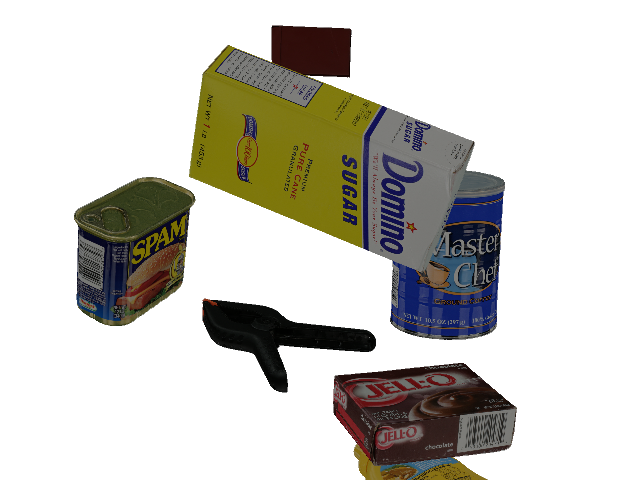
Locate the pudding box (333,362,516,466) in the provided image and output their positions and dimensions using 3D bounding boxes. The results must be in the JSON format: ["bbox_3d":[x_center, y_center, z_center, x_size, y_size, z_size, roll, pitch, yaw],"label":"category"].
[{"bbox_3d":[0.075,0.127,0.797,0.113,0.039,0.090,-1,17,-19],"label":"pudding box"}]

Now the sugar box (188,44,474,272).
[{"bbox_3d":[0.004,-0.053,0.706,0.176,0.093,0.048,24,45,10],"label":"sugar box"}]

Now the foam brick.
[{"bbox_3d":[-0.010,-0.200,1.130,0.078,0.051,0.053,0,12,-12],"label":"foam brick"}]

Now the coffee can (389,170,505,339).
[{"bbox_3d":[0.118,0.011,1.006,0.103,0.140,0.103,1,14,0],"label":"coffee can"}]

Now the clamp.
[{"bbox_3d":[-0.064,0.112,1.215,0.210,0.036,0.164,16,22,30],"label":"clamp"}]

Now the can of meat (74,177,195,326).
[{"bbox_3d":[-0.148,0.009,0.848,0.057,0.084,0.101,23,32,22],"label":"can of meat"}]

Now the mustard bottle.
[{"bbox_3d":[0.097,0.229,0.970,0.096,0.058,0.192,-14,25,-36],"label":"mustard bottle"}]
